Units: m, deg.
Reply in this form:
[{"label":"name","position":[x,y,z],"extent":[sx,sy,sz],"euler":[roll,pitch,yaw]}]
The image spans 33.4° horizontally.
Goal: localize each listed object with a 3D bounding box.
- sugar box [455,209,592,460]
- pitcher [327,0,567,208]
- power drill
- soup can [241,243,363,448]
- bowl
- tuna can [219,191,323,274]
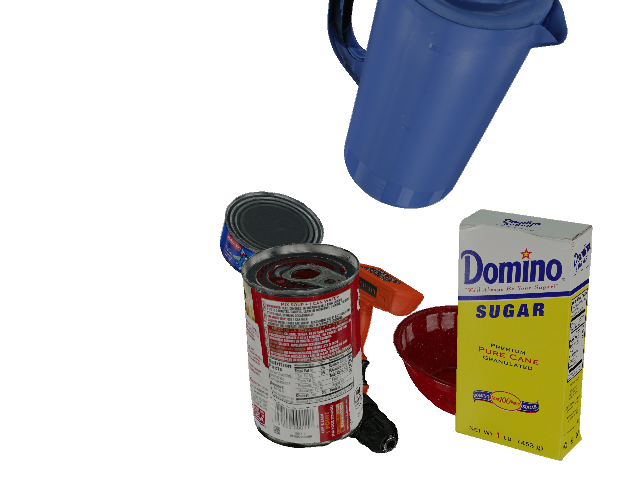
[{"label":"sugar box","position":[0.151,0.070,0.809],"extent":[0.093,0.176,0.048],"euler":[9,22,33]},{"label":"pitcher","position":[0.085,-0.143,0.884],"extent":[0.144,0.149,0.243],"euler":[-7,-33,-18]},{"label":"power drill","position":[0.052,0.133,1.249],"extent":[0.057,0.188,0.185],"euler":[13,13,-41]},{"label":"soup can","position":[-0.009,0.061,0.624],"extent":[0.068,0.102,0.068],"euler":[-3,22,1]},{"label":"bowl","position":[0.148,0.125,1.034],"extent":[0.162,0.055,0.162],"euler":[4,26,-2]},{"label":"tuna can","position":[-0.043,-0.002,0.913],"extent":[0.086,0.034,0.086],"euler":[11,38,-9]}]
